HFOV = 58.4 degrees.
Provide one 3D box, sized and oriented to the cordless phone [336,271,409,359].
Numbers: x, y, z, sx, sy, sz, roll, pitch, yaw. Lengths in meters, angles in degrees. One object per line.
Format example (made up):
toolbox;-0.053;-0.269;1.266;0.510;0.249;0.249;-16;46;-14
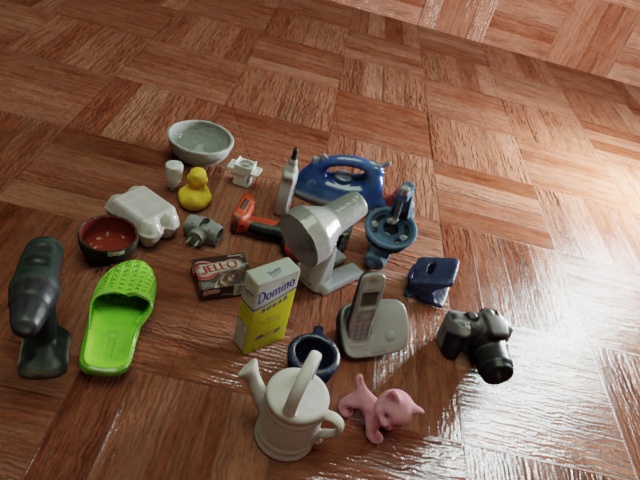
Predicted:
cordless phone;0.112;0.133;1.081;0.148;0.185;0.094;-5;43;-26

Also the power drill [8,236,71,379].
power drill;-0.430;0.114;0.881;0.076;0.208;0.229;0;41;-20

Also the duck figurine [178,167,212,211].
duck figurine;-0.287;-0.125;1.326;0.077;0.086;0.104;12;38;-6

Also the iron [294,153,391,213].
iron;0.051;-0.161;1.453;0.258;0.141;0.118;9;39;-10

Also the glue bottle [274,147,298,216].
glue bottle;-0.074;-0.144;1.359;0.037;0.173;0.078;15;38;-2

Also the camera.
camera;0.324;0.208;1.137;0.143;0.101;0.136;8;39;-11

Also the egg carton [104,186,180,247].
egg carton;-0.375;-0.053;1.218;0.150;0.069;0.107;32;41;19

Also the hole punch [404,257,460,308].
hole punch;0.248;0.082;1.271;0.101;0.091;0.109;23;38;8

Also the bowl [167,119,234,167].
bowl;-0.307;-0.236;1.464;0.167;0.075;0.167;11;38;-8

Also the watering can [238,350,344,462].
watering can;-0.044;0.244;0.878;0.173;0.194;0.101;11;38;-7

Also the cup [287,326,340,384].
cup;-0.018;0.216;1.003;0.091;0.095;0.118;14;38;-3

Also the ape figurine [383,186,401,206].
ape figurine;0.202;-0.101;1.477;0.076;0.092;0.077;0;41;-21

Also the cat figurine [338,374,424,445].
cat figurine;0.104;0.275;0.958;0.127;0.118;0.067;36;42;23

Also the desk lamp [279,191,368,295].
desk lamp;0.011;0.004;1.177;0.204;0.213;0.117;-22;52;-39

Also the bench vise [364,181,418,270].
bench vise;0.170;-0.062;1.313;0.121;0.220;0.207;15;38;-2
